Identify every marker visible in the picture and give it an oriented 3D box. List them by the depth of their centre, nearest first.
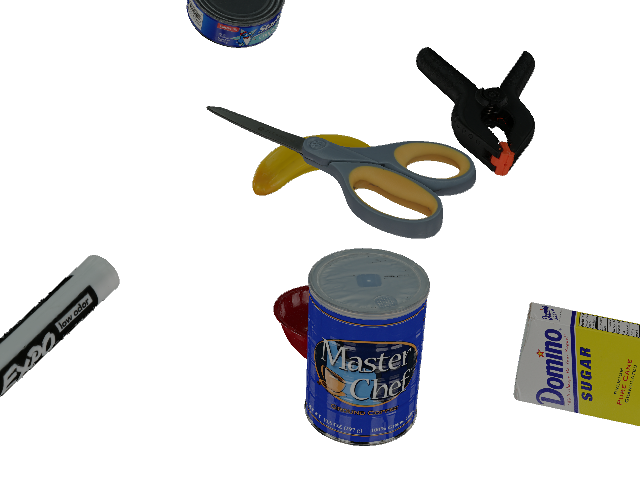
[{"bbox_3d":[-0.128,0.049,0.442,0.020,0.020,0.121,0,35,39],"label":"marker"}]

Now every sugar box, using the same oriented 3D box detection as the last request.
[{"bbox_3d":[0.278,0.123,1.017,0.176,0.093,0.048,9,22,10],"label":"sugar box"}]

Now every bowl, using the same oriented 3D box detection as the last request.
[{"bbox_3d":[0.021,0.112,1.317,0.162,0.055,0.162,5,23,-2],"label":"bowl"}]

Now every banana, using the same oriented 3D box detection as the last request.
[{"bbox_3d":[-0.001,-0.083,1.138,0.197,0.037,0.070,-7,48,-39],"label":"banana"}]

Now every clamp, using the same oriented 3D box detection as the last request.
[{"bbox_3d":[0.151,-0.133,1.029,0.120,0.039,0.171,3,44,3],"label":"clamp"}]

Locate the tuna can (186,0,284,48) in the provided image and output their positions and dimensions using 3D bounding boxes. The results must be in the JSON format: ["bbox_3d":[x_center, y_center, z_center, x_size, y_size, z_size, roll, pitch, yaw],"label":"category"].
[{"bbox_3d":[-0.076,-0.213,0.949,0.086,0.086,0.034,0,-31,-14],"label":"tuna can"}]

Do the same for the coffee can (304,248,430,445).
[{"bbox_3d":[0.039,0.092,0.931,0.103,0.140,0.103,1,31,-1],"label":"coffee can"}]

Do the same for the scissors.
[{"bbox_3d":[0.018,-0.062,0.699,0.096,0.016,0.202,-26,44,-27],"label":"scissors"}]
